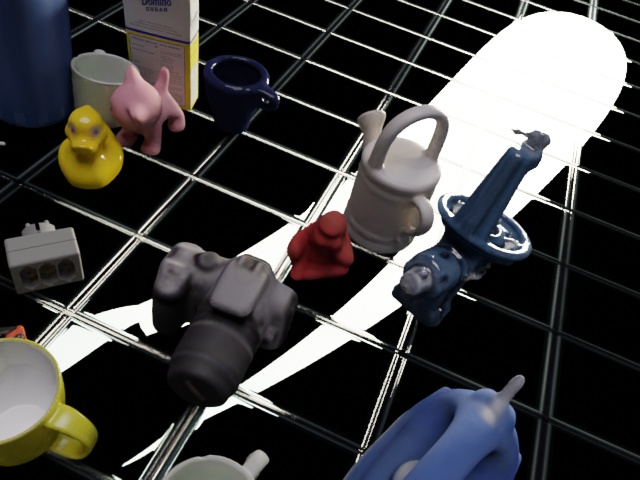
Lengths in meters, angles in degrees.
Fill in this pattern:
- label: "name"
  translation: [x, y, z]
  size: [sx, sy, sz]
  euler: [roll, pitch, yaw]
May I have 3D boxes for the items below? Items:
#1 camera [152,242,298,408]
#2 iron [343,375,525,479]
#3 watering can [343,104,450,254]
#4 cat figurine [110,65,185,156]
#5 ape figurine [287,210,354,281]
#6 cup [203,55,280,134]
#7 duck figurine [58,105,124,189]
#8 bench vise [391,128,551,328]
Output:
- label: "camera"
  translation: [-0.106, 0.080, 0.556]
  size: [0.143, 0.101, 0.137]
  euler: [20, 46, 4]
- label: "iron"
  translation: [0.077, 0.209, 0.459]
  size: [0.118, 0.141, 0.259]
  euler: [40, 51, 22]
- label: "watering can"
  translation: [0.090, -0.087, 0.698]
  size: [0.101, 0.194, 0.172]
  euler: [-31, 62, -35]
- label: "cat figurine"
  translation: [-0.228, -0.177, 0.748]
  size: [0.067, 0.118, 0.128]
  euler: [20, 46, 4]
- label: "ape figurine"
  translation: [0.006, 0.002, 0.664]
  size: [0.077, 0.092, 0.076]
  euler: [29, 48, 13]
- label: "cup"
  translation: [-0.110, -0.193, 0.810]
  size: [0.117, 0.095, 0.092]
  euler: [30, 48, 13]
- label: "duck figurine"
  translation: [-0.285, -0.127, 0.708]
  size: [0.077, 0.086, 0.104]
  euler: [2, 48, -13]
- label: "bench vise"
  translation: [0.178, -0.007, 0.630]
  size: [0.121, 0.220, 0.208]
  euler: [27, 47, 11]
